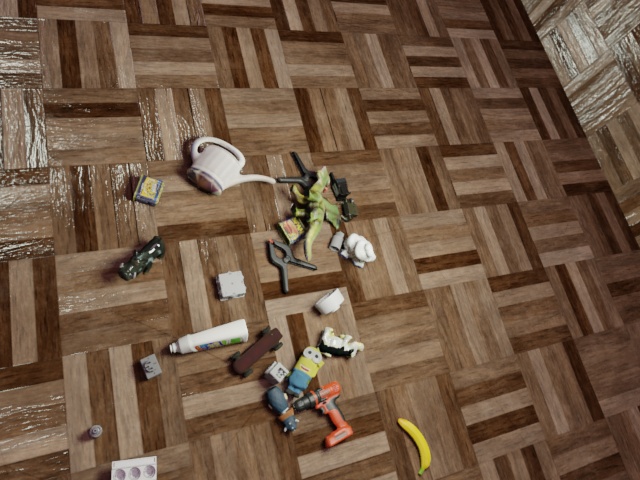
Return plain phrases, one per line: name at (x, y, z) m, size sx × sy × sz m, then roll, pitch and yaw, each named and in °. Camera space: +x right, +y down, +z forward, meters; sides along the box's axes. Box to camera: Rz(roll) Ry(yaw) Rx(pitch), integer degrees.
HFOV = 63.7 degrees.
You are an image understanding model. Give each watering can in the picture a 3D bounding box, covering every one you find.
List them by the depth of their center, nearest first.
watering can at (-0.358, -0.259, 1.977) m, size 0.347 × 0.102 × 0.229 m, roll 33°, pitch 60°, yaw -3°

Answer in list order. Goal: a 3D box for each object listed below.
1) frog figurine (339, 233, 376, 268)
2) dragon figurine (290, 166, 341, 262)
frog figurine at (0.163, 0.030, 2.008) m, size 0.124 × 0.156 × 0.138 m, roll -37°, pitch 84°, yaw -31°
dragon figurine at (0.006, -0.102, 2.017) m, size 0.242 × 0.121 × 0.416 m, roll 11°, pitch 67°, yaw -44°
